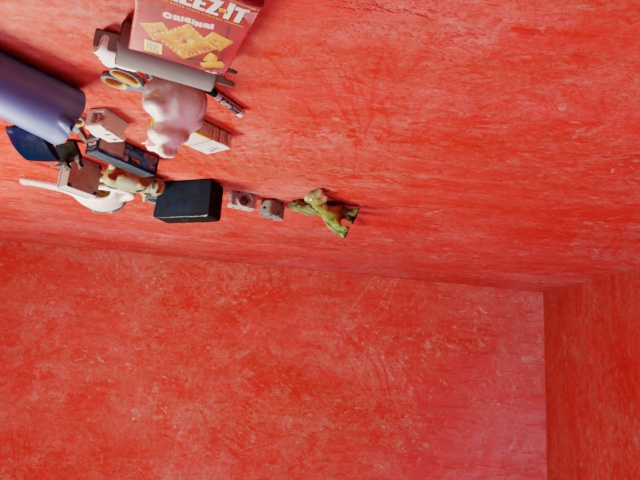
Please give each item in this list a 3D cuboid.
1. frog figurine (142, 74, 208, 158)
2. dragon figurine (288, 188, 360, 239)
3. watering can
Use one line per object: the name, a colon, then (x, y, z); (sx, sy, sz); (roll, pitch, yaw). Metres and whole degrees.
frog figurine: (-0.296, -0.249, 1.033); (0.122, 0.161, 0.136); (-3, 163, 26)
dragon figurine: (0.006, -0.092, 1.835); (0.243, 0.124, 0.405); (23, 165, 1)
watering can: (-0.800, -0.166, 1.750); (0.347, 0.105, 0.222); (5, 168, -8)
